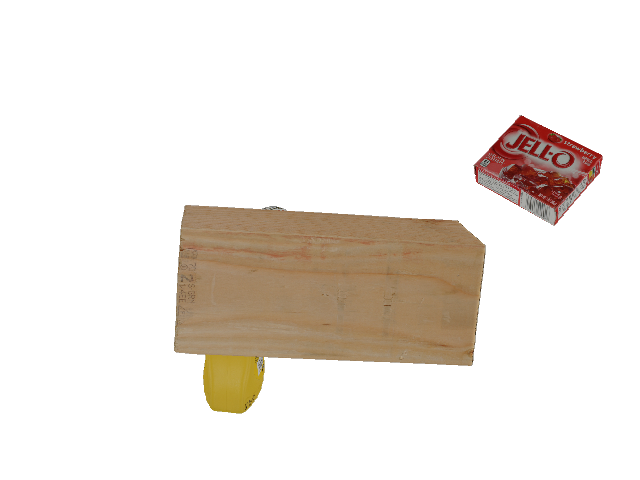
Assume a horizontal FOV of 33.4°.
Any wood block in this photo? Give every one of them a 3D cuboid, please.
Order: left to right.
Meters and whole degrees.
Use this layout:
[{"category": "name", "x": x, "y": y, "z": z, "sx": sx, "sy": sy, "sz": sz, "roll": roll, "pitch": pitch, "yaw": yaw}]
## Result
[{"category": "wood block", "x": 0.002, "y": 0.031, "z": 0.762, "sx": 0.206, "sy": 0.090, "sz": 0.091, "roll": 3, "pitch": 11, "yaw": -6}]

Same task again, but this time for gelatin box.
[{"category": "gelatin box", "x": 0.194, "y": -0.065, "z": 0.958, "sx": 0.089, "sy": 0.073, "sz": 0.030, "roll": 33, "pitch": -24, "yaw": 28}]

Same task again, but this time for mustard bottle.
[{"category": "mustard bottle", "x": -0.079, "y": 0.061, "z": 0.979, "sx": 0.058, "sy": 0.192, "sz": 0.096, "roll": 6, "pitch": 37, "yaw": 4}]

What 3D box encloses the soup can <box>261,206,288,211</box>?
[{"category": "soup can", "x": -0.034, "y": 0.006, "z": 1.188, "sx": 0.068, "sy": 0.068, "sz": 0.102, "roll": 0, "pitch": 16, "yaw": -30}]
